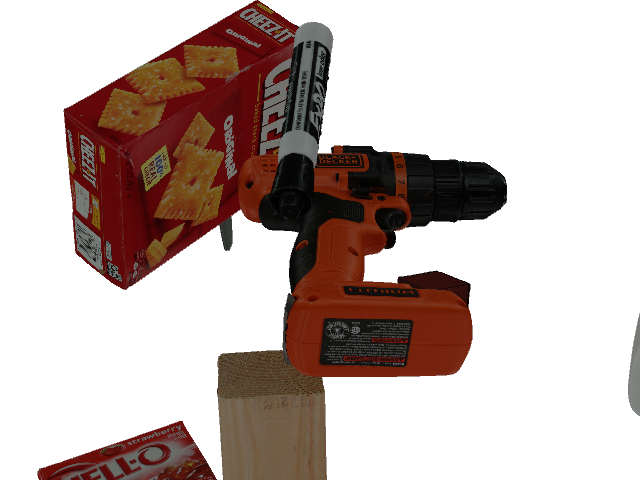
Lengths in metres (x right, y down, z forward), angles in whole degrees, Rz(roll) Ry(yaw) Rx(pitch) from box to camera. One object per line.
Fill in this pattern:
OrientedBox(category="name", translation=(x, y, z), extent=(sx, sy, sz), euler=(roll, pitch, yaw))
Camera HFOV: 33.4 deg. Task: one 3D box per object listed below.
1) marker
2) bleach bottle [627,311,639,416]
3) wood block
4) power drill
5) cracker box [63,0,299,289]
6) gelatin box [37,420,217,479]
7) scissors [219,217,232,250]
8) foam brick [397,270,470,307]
OrientedBox(category="marker", translation=(-0.008, -0.056, 0.483), extent=(0.020, 0.121, 0.020), euler=(3, -43, 3))
OrientedBox(category="bleach bottle", translation=(0.282, 0.054, 0.760), extent=(0.103, 0.068, 0.250), euler=(11, 22, 19))
OrientedBox(category="wood block", translation=(-0.041, 0.208, 0.937), extent=(0.090, 0.206, 0.091), euler=(-3, 19, -4))
OrientedBox(category="power drill", translation=(0.041, 0.005, 0.671), extent=(0.184, 0.057, 0.187), euler=(-1, 34, -4))
OrientedBox(category="cracker box", translation=(-0.106, -0.079, 0.886), extent=(0.072, 0.164, 0.213), euler=(36, 52, 23))
OrientedBox(category="gelatin box", translation=(-0.105, 0.142, 0.592), extent=(0.089, 0.030, 0.073), euler=(-16, 28, -20))
OrientedBox(category="scissors", translation=(-0.087, -0.098, 1.092), extent=(0.096, 0.202, 0.016), euler=(-19, -2, -23))
OrientedBox(category="foam brick", translation=(0.108, 0.075, 1.038), extent=(0.051, 0.078, 0.053), euler=(-9, 18, -32))
